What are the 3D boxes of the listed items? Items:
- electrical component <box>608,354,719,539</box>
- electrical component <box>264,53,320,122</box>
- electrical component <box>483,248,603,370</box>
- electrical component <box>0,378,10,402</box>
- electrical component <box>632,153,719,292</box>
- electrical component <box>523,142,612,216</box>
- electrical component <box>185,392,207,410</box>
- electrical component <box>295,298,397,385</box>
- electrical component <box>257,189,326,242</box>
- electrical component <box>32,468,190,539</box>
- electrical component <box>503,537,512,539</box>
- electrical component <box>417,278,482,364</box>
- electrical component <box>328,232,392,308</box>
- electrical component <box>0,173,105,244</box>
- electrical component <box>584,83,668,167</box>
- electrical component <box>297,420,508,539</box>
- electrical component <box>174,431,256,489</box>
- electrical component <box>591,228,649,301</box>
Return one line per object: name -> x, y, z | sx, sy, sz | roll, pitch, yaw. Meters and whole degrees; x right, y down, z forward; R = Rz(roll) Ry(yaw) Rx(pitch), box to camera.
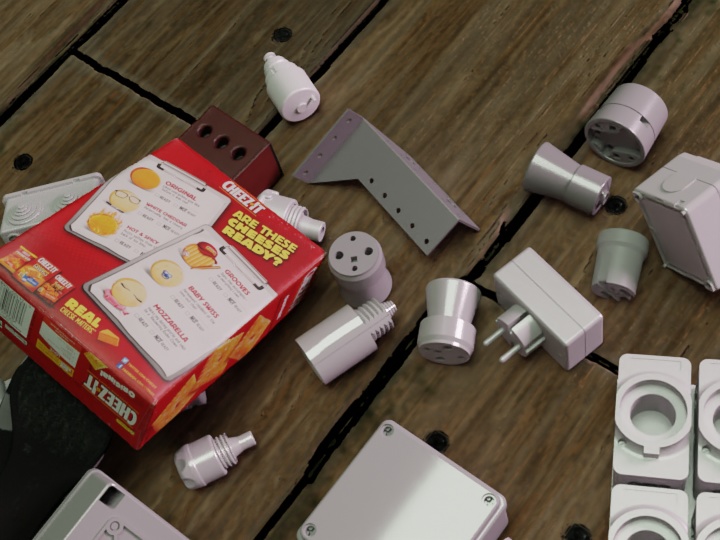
electrical component -> 0.225, 0.153, 0.732 | 0.105, 0.060, 0.186 | 3, 62, 14
electrical component -> -0.068, -0.172, 0.994 | 0.040, 0.040, 0.078 | -29, 59, -5
electrical component -> 0.130, 0.041, 0.825 | 0.076, 0.047, 0.083 | -37, 60, -10
electrical component -> -0.296, 0.128, 0.864 | 0.078, 0.058, 0.057 | -26, 56, -3
electrical component -> 0.262, -0.034, 0.816 | 0.061, 0.096, 0.062 | -37, 31, -9
electrical component -> 0.173, -0.072, 0.885 | 0.065, 0.044, 0.044 | 28, 70, 20
electrical component -> -0.166, 0.076, 0.862 | 0.062, 0.061, 0.096 | -18, 59, 2
electrical component -> -0.006, 0.050, 0.852 | 0.081, 0.043, 0.043 | -34, 59, -8
electrical component -> -0.061, -0.040, 0.916 | 0.062, 0.048, 0.048 | 15, 65, 12
electrical component -> -0.177, 0.215, 0.754 | 0.108, 0.109, 0.056 | -53, 23, -18
electrical component -> 0.092, 0.222, 0.711 | 0.051, 0.080, 0.080 | 34, 73, 21
electrical component -> 0.070, 0.040, 0.840 | 0.045, 0.045, 0.055 | 4, 62, 14
electrical component -> 0.000, 0.000, 0.872 | 0.045, 0.055, 0.045 | -5, 60, 9
electrical component -> -0.249, -0.027, 0.918 | 0.100, 0.099, 0.048 | -13, 44, 5
electrical component -> 0.223, -0.121, 0.894 | 0.055, 0.055, 0.047 | 27, 66, 25
electrical component -> 0.032, 0.182, 0.761 | 0.109, 0.056, 0.108 | 31, 72, 26
electrical component -> -0.110, 0.142, 0.828 | 0.061, 0.035, 0.035 | -25, 59, -5
electrical component -> 0.202, -0.004, 0.840 | 0.040, 0.040, 0.046 | 10, 69, 18
